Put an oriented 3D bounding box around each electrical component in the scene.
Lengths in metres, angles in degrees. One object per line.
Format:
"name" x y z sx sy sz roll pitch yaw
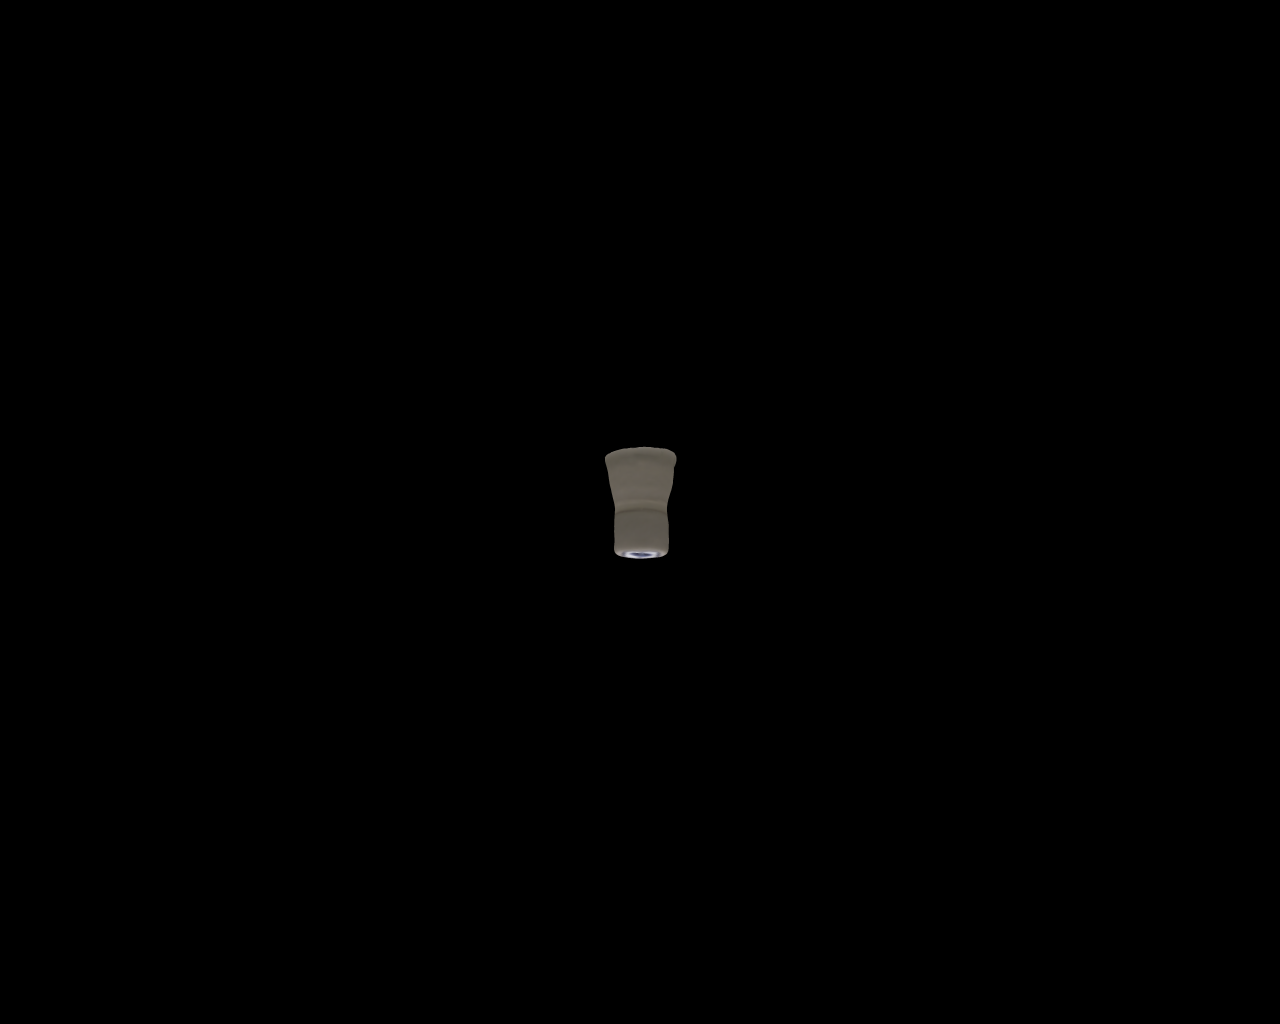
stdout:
"electrical component" 0.001 -0.003 0.650 0.044 0.065 0.044 0 -13 0
